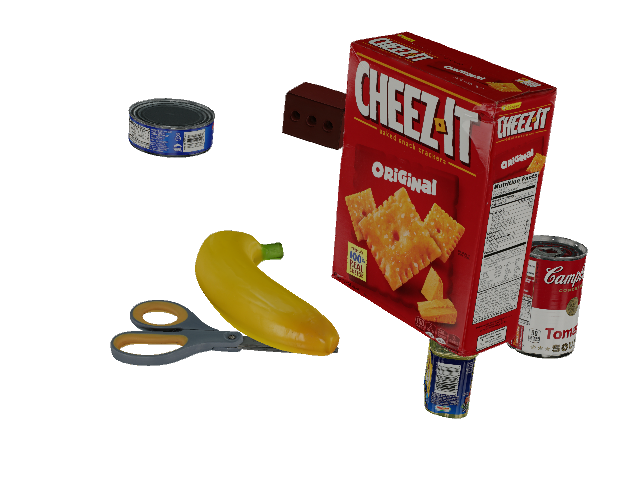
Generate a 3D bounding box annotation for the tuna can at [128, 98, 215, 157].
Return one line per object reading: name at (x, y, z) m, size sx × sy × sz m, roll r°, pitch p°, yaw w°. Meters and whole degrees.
tuna can at (-0.149, -0.113, 1.070) m, size 0.086 × 0.034 × 0.086 m, roll 5°, pitch 25°, yaw -3°

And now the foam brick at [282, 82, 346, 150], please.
foam brick at (0.000, -0.149, 1.266) m, size 0.078 × 0.053 × 0.051 m, roll 19°, pitch 31°, yaw 21°

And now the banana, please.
banana at (-0.042, 0.025, 0.668) m, size 0.069 × 0.037 × 0.198 m, roll -4°, pitch 18°, yaw -11°

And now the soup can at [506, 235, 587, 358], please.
soup can at (0.214, 0.053, 1.017) m, size 0.068 × 0.102 × 0.068 m, roll 2°, pitch 17°, yaw -1°

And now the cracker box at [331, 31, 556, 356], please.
cracker box at (0.088, -0.038, 0.844) m, size 0.071 × 0.214 × 0.164 m, roll -17°, pitch 33°, yaw -35°

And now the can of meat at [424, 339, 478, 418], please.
can of meat at (0.155, 0.153, 1.279) m, size 0.057 × 0.084 × 0.102 m, roll 7°, pitch 19°, yaw 3°

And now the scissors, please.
scissors at (-0.092, 0.082, 0.982) m, size 0.201 × 0.016 × 0.096 m, roll -4°, pitch 33°, yaw -11°
